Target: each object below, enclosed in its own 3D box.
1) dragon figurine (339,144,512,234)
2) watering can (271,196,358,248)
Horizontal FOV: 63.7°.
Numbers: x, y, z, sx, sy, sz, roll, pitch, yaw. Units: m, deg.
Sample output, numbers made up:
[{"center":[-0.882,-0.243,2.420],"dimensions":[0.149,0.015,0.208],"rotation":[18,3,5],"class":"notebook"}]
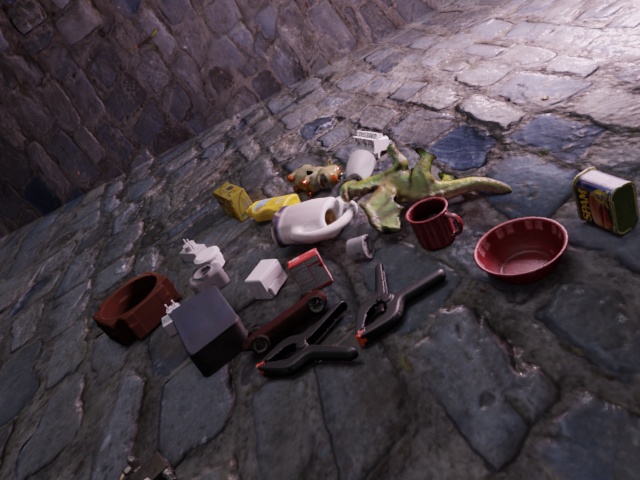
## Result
[{"center":[0.213,-0.100,1.228],"dimensions":[0.413,0.246,0.119],"rotation":[21,-27,39],"class":"dragon figurine"},{"center":[0.004,-0.069,1.378],"dimensions":[0.223,0.102,0.354],"rotation":[-9,21,26],"class":"watering can"}]
